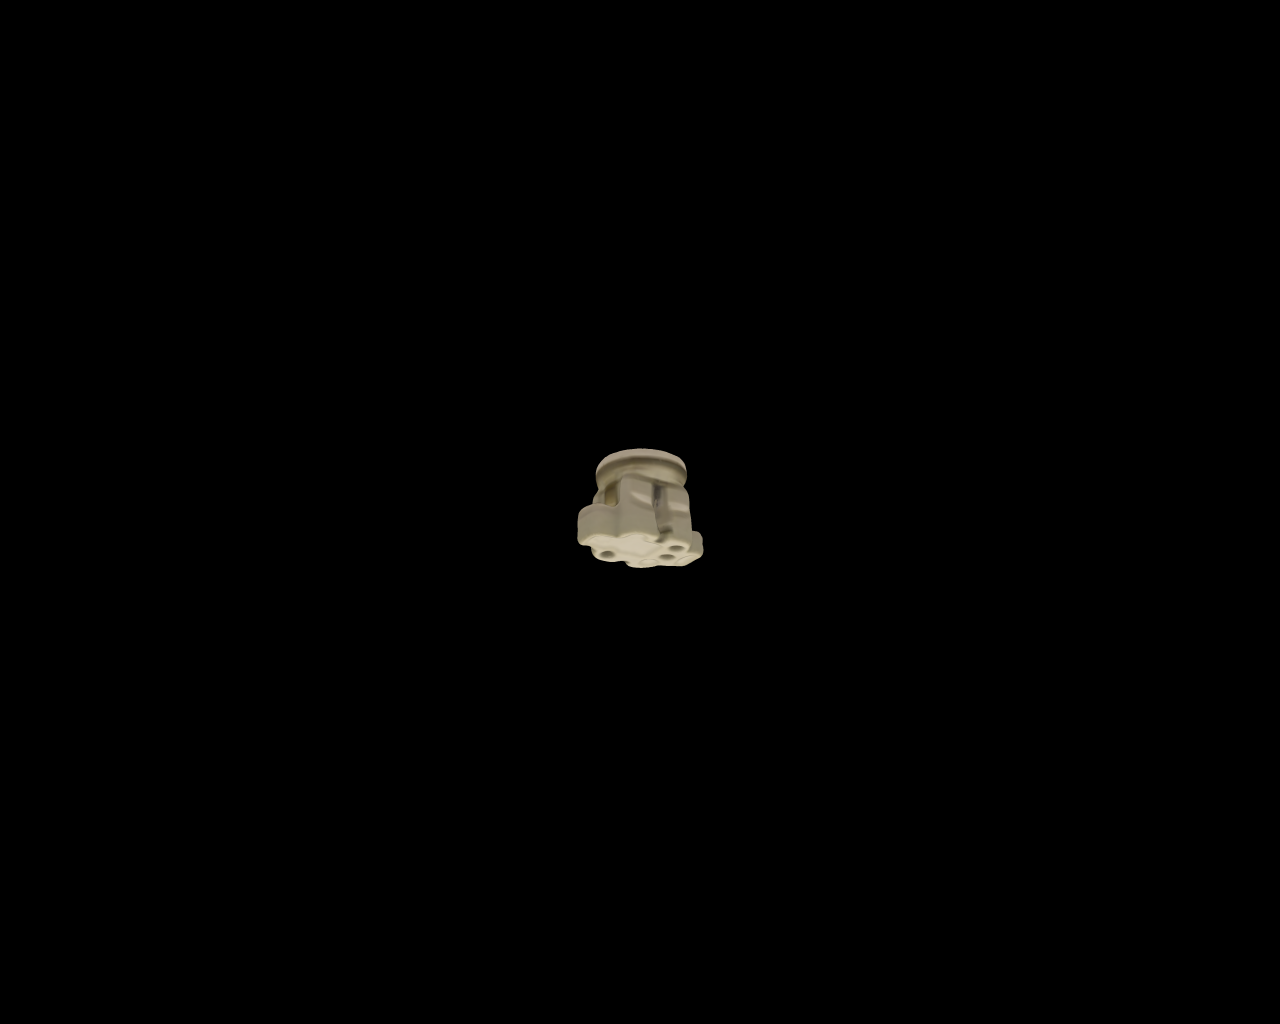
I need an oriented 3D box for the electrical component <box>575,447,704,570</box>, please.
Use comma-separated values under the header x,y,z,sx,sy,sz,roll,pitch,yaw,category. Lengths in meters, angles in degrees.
x,y,z,sx,sy,sz,roll,pitch,yaw,category
0.001,-0.003,0.650,0.078,0.057,0.058,14,-27,-29,electrical component
